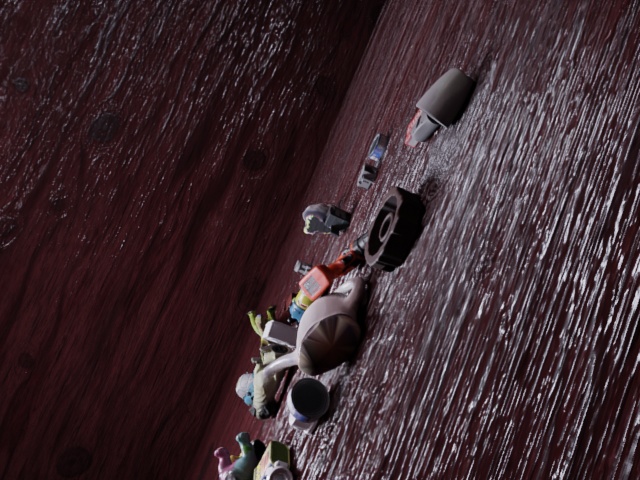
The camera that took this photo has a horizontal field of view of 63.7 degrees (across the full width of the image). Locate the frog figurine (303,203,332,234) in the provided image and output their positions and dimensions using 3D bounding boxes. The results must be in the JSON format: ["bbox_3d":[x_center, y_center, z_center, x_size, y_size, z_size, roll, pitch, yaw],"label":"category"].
[{"bbox_3d":[0.006,-0.099,1.958,0.136,0.121,0.163,-22,24,30],"label":"frog figurine"}]

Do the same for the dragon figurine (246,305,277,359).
[{"bbox_3d":[-0.206,0.380,1.962,0.409,0.122,0.243,119,142,-88],"label":"dragon figurine"}]

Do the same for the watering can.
[{"bbox_3d":[-0.014,0.226,1.143,0.346,0.103,0.227,-49,10,8],"label":"watering can"}]
